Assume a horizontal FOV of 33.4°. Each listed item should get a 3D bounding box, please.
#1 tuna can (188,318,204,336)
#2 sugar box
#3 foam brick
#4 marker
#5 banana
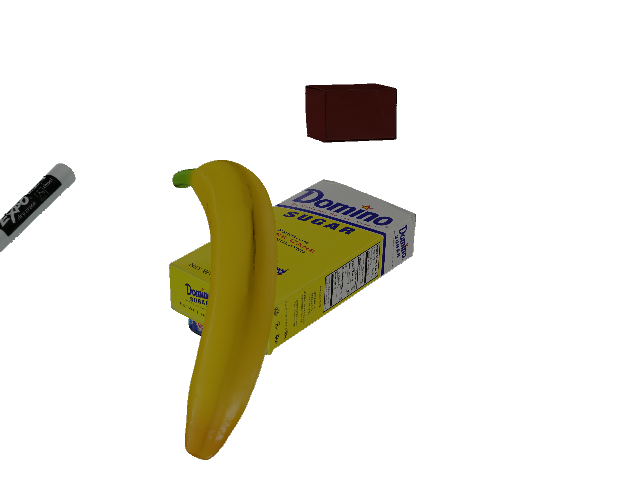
[{"bbox_3d":[-0.095,0.078,1.118,0.086,0.034,0.086,6,11,-1],"label":"tuna can"},{"bbox_3d":[-0.017,0.013,0.785,0.093,0.048,0.175,23,39,31],"label":"sugar box"},{"bbox_3d":[0.030,-0.125,1.041,0.078,0.051,0.053,-4,15,-20],"label":"foam brick"},{"bbox_3d":[-0.227,-0.015,0.799,0.020,0.020,0.121,0,39,37],"label":"marker"},{"bbox_3d":[-0.051,0.021,0.590,0.037,0.198,0.070,19,-46,-29],"label":"banana"}]
